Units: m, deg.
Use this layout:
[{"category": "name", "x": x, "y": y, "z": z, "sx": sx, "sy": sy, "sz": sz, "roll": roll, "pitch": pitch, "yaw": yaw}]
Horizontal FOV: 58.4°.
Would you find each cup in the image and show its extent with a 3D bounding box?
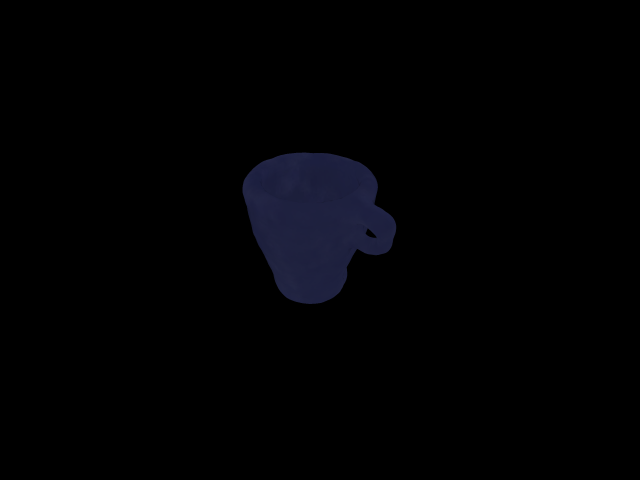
[{"category": "cup", "x": 0.004, "y": 0.001, "z": 0.400, "sx": 0.117, "sy": 0.095, "sz": 0.092, "roll": 27, "pitch": 42, "yaw": 36}]
